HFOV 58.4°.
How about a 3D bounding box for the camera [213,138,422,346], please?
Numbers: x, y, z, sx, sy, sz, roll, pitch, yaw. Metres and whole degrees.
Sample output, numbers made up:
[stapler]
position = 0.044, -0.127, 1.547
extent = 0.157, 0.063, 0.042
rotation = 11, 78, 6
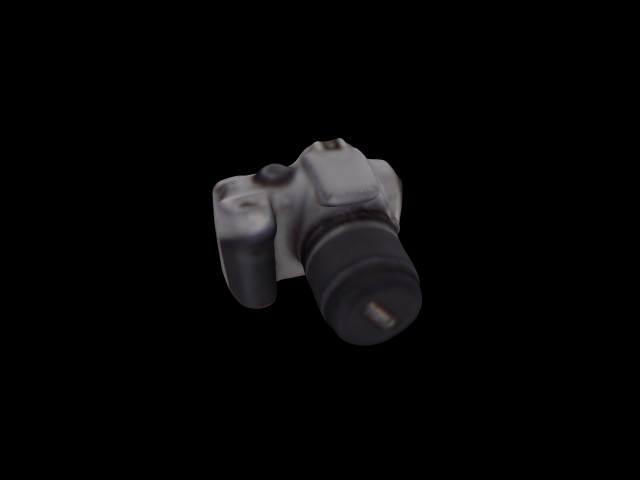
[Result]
[camera]
position = 0.004, 0.001, 0.400
extent = 0.143, 0.101, 0.136
rotation = -11, 43, -12
